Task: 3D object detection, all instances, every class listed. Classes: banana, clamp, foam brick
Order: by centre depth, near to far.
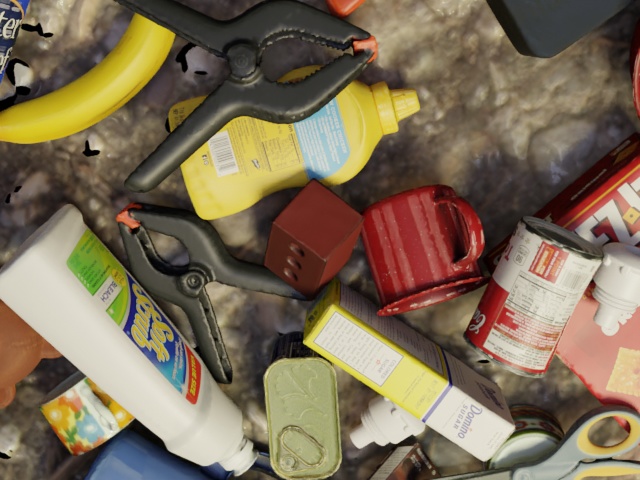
[{"bbox_3d":[-0.061,-0.119,0.800,0.210,0.036,0.164,-1,88,2],"label":"clamp"},{"bbox_3d":[-0.005,0.001,0.829,0.053,0.078,0.051,38,64,11],"label":"foam brick"},{"bbox_3d":[-0.178,-0.132,0.849,0.198,0.037,0.070,-43,77,7],"label":"banana"},{"bbox_3d":[-0.089,0.026,0.877,0.120,0.039,0.171,-38,103,9],"label":"clamp"}]

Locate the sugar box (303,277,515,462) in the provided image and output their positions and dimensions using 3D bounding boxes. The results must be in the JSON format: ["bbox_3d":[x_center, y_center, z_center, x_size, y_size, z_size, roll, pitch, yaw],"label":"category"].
[{"bbox_3d":[0.070,0.103,0.862,0.176,0.093,0.048,36,101,-6],"label":"sugar box"}]

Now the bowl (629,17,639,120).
[{"bbox_3d":[0.292,-0.150,0.803,0.162,0.055,0.162,-10,124,-16],"label":"bowl"}]

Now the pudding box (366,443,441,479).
[{"bbox_3d":[0.077,0.242,0.895,0.089,0.039,0.113,-42,100,-36],"label":"pudding box"}]

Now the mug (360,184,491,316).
[{"bbox_3d":[0.083,0.004,0.826,0.093,0.117,0.081,-10,77,-32],"label":"mug"}]

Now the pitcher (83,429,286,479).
[{"bbox_3d":[-0.089,0.256,0.891,0.243,0.149,0.145,34,116,-3],"label":"pitcher"}]

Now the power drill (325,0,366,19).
[{"bbox_3d":[-0.016,-0.261,0.803,0.184,0.057,0.187,-38,99,8],"label":"power drill"}]

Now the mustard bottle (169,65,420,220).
[{"bbox_3d":[-0.016,-0.085,0.841,0.191,0.058,0.096,-15,95,5],"label":"mustard bottle"}]

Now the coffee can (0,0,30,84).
[{"bbox_3d":[-0.282,-0.163,0.808,0.103,0.103,0.140,23,102,-4],"label":"coffee can"}]

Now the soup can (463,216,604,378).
[{"bbox_3d":[0.158,0.042,0.790,0.068,0.068,0.102,22,105,-4],"label":"soup can"}]

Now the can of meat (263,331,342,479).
[{"bbox_3d":[-0.013,0.132,0.874,0.057,0.084,0.102,-4,102,2],"label":"can of meat"}]

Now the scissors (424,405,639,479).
[{"bbox_3d":[0.173,0.171,0.853,0.202,0.016,0.096,5,107,5],"label":"scissors"}]

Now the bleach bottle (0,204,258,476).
[{"bbox_3d":[-0.143,0.091,0.854,0.068,0.102,0.250,-38,105,20],"label":"bleach bottle"}]

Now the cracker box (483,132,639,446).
[{"bbox_3d":[0.263,0.049,0.855,0.164,0.072,0.213,-41,98,10],"label":"cracker box"}]
